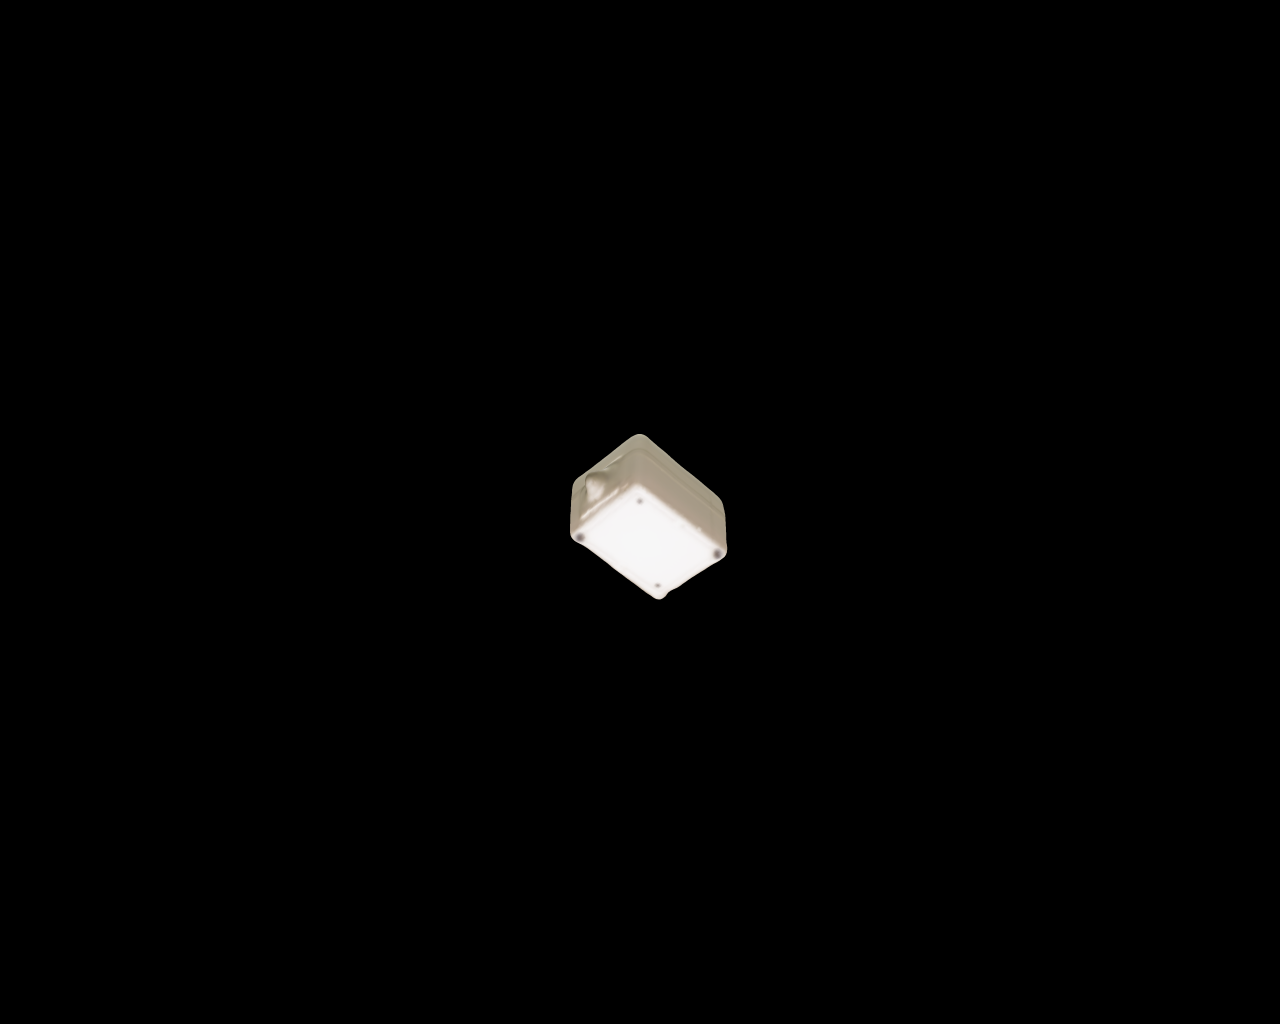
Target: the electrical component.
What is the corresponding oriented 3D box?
[{"bbox_3d":[0.001,-0.003,0.650,0.061,0.061,0.096,-36,-58,27],"label":"electrical component"}]
